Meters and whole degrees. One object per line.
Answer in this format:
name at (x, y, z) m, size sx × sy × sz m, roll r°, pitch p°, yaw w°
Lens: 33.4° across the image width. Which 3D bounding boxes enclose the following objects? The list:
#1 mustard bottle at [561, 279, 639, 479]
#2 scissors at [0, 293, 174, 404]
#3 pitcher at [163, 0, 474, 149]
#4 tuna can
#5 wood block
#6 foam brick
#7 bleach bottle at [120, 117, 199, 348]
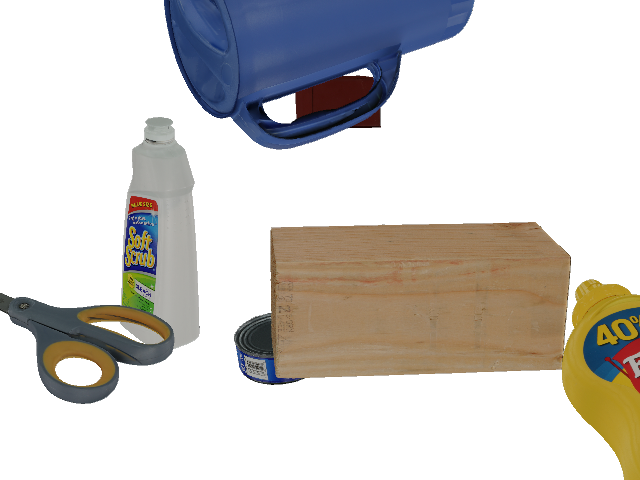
mustard bottle at (0.193, 0.084, 0.608) m, size 0.096 × 0.058 × 0.192 m, roll -11°, pitch 35°, yaw -8°
scissors at (-0.196, 0.060, 0.697) m, size 0.202 × 0.016 × 0.096 m, roll 9°, pitch 34°, yaw 12°
pitcher at (0.007, -0.183, 0.877) m, size 0.242 × 0.149 × 0.145 m, roll -19°, pitch 36°, yaw -24°
tuna can at (-0.038, 0.102, 1.016) m, size 0.086 × 0.034 × 0.086 m, roll -6°, pitch 24°, yaw 2°
wood block at (0.067, 0.042, 0.787) m, size 0.206 × 0.090 × 0.091 m, roll -1°, pitch 17°, yaw -5°
foam brick at (0.018, -0.143, 1.100) m, size 0.078 × 0.051 × 0.053 m, roll -3°, pitch 13°, yaw -19°
bleach bottle at (-0.175, -0.012, 1.145) m, size 0.067 × 0.251 × 0.103 m, roll -18°, pitch 33°, yaw -36°
